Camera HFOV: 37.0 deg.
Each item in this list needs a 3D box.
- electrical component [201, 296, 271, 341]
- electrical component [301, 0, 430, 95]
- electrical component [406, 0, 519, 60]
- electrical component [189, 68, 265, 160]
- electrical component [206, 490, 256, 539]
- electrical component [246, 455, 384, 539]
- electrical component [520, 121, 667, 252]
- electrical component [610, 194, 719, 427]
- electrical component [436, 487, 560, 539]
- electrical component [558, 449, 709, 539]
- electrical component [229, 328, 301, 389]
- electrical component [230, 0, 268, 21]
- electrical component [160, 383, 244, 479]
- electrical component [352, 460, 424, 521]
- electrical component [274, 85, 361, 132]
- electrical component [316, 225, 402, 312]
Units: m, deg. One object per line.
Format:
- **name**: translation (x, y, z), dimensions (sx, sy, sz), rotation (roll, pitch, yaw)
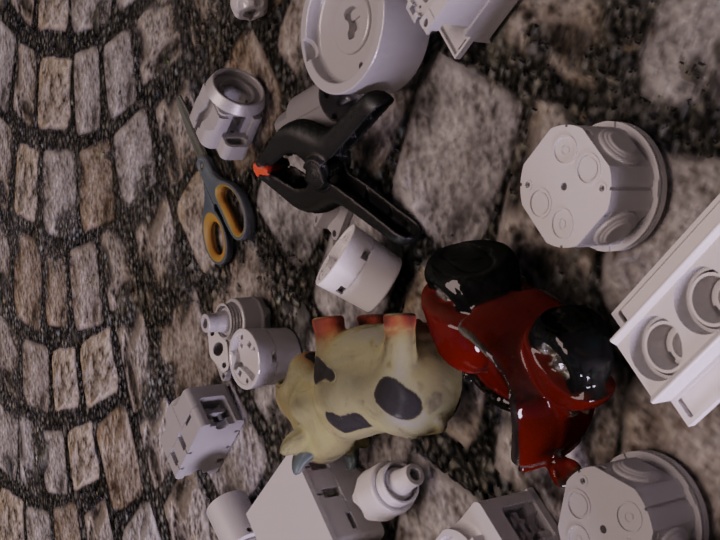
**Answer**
- **electrical component**: translation (-0.118, 0.048, 1.010), dimensions (0.043, 0.062, 0.043), rotation (6, 98, 54)
- **electrical component**: translation (0.009, -0.185, 0.818), dimensions (0.108, 0.060, 0.108), rotation (0, 90, 54)
- **electrical component**: translation (0.070, -0.188, 0.734), dimensions (0.081, 0.064, 0.042), rotation (-52, 54, 42)
- **electrical component**: translation (-0.122, -0.151, 1.007), dimensions (0.057, 0.058, 0.078), rotation (-58, 48, 42)
- **electrical component**: translation (-0.112, 0.257, 1.034), dimensions (0.081, 0.043, 0.043), rotation (56, 134, 35)
- **electrical component**: translation (-0.016, 0.249, 0.887), dimensions (0.105, 0.060, 0.186), rotation (-57, 49, 39)
- **electrical component**: translation (0.142, -0.051, 0.655), dimensions (0.080, 0.051, 0.080), rotation (6, 97, 54)
- **electrical component**: translation (0.199, 0.014, 0.571), dimensions (0.121, 0.063, 0.078), rotation (-57, 49, 39)
- **electrical component**: translation (0.110, 0.234, 0.710), dimensions (0.150, 0.062, 0.089), rotation (58, 135, 34)
- **electrical component**: translation (0.162, 0.150, 0.642), dimensions (0.080, 0.051, 0.080), rotation (6, 97, 54)
- **electrical component**: translation (-0.086, 0.079, 0.981), dimensions (0.055, 0.047, 0.055), rotation (6, 97, 54)
- **electrical component**: translation (-0.105, -0.264, 0.994), dimensions (0.035, 0.035, 0.061), rotation (-31, 65, 51)
- **electrical component**: translation (-0.163, 0.160, 1.090), dimensions (0.055, 0.050, 0.089), rotation (58, 135, 33)
- **electrical component**: translation (0.026, 0.169, 0.838), dimensions (0.062, 0.043, 0.043), rotation (-41, 60, 46)
- **electrical component**: translation (-0.039, -0.130, 0.904), dimensions (0.081, 0.043, 0.043), rotation (-18, 78, 53)
- **electrical component**: translation (0.000, 0.000, 0.839), dimensions (0.055, 0.047, 0.055), rotation (-55, 11, 16)
